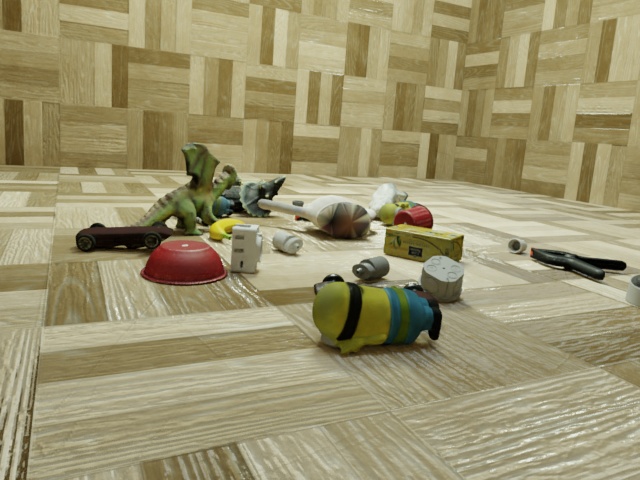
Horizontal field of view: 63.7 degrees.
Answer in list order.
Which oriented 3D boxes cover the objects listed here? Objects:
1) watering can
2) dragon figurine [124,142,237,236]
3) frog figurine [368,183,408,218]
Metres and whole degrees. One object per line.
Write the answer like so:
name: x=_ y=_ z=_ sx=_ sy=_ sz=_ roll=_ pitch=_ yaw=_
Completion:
watering can: x=0.004 y=-0.074 z=1.470 sx=0.348 sy=0.103 sz=0.226 roll=2 pitch=12 yaw=-14
dragon figurine: x=-0.345 y=-0.131 z=1.318 sx=0.122 sy=0.241 sz=0.412 roll=14 pitch=12 yaw=26
frog figurine: x=0.219 y=-0.132 z=1.821 sx=0.161 sy=0.123 sz=0.135 roll=-17 pitch=-11 yaw=-40
